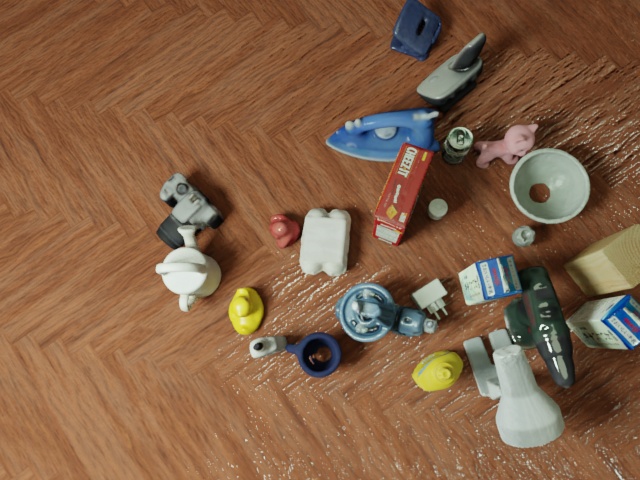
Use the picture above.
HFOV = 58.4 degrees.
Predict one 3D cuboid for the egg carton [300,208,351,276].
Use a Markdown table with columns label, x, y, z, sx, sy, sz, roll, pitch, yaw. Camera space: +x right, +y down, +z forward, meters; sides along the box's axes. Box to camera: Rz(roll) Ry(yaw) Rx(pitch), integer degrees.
| label | x | y | z | sx | sy | sz | roll | pitch | yaw |
| --- | --- | --- | --- | --- | --- | --- | --- | --- | --- |
| egg carton | 0.012 | 0.005 | 1.261 | 0.107 | 0.069 | 0.150 | 4 | 80 | 4 |

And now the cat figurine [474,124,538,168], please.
| label | x | y | z | sx | sy | sz | roll | pitch | yaw |
| --- | --- | --- | --- | --- | --- | --- | --- | --- | --- |
| cat figurine | 0.409 | -0.210 | 1.249 | 0.127 | 0.118 | 0.067 | -10 | 79 | 2 |

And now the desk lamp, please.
| label | x | y | z | sx | sy | sz | roll | pitch | yaw |
| --- | --- | --- | --- | --- | --- | --- | --- | --- | --- |
| desk lamp | 0.370 | 0.282 | 1.116 | 0.118 | 0.213 | 0.203 | -19 | 79 | 0 |

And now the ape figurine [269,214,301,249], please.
| label | x | y | z | sx | sy | sz | roll | pitch | yaw |
| --- | --- | --- | --- | --- | --- | --- | --- | --- | --- |
| ape figurine | -0.083 | -0.022 | 1.260 | 0.076 | 0.092 | 0.078 | 4 | 80 | 5 |

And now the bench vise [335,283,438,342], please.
| label | x | y | z | sx | sy | sz | roll | pitch | yaw |
| --- | --- | --- | --- | --- | --- | --- | --- | --- | --- |
| bench vise | 0.131 | 0.140 | 1.153 | 0.207 | 0.220 | 0.121 | -6 | 80 | 3 |

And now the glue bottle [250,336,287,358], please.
| label | x | y | z | sx | sy | sz | roll | pitch | yaw |
| --- | --- | --- | --- | --- | --- | --- | --- | --- | --- |
| glue bottle | -0.114 | 0.219 | 1.178 | 0.078 | 0.173 | 0.037 | -17 | 79 | 1 |

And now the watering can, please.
| label | x | y | z | sx | sy | sz | roll | pitch | yaw |
| --- | --- | --- | --- | --- | --- | --- | --- | --- | --- |
| watering can | -0.282 | 0.059 | 1.206 | 0.101 | 0.194 | 0.173 | -21 | 79 | 0 |

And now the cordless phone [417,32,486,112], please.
| label | x | y | z | sx | sy | sz | roll | pitch | yaw |
| --- | --- | --- | --- | --- | --- | --- | --- | --- | --- |
| cordless phone | 0.292 | -0.374 | 1.251 | 0.147 | 0.185 | 0.094 | -44 | 80 | -4 |

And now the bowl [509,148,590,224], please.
| label | x | y | z | sx | sy | sz | roll | pitch | yaw |
| --- | --- | --- | --- | --- | --- | --- | --- | --- | --- |
| bowl | 0.491 | -0.110 | 1.248 | 0.167 | 0.075 | 0.167 | -1 | 80 | 4 |

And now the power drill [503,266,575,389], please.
| label | x | y | z | sx | sy | sz | roll | pitch | yaw |
| --- | --- | --- | --- | --- | --- | --- | --- | --- | --- |
| power drill | 0.432 | 0.171 | 1.134 | 0.075 | 0.208 | 0.229 | -11 | 79 | 2 |

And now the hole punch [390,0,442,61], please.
| label | x | y | z | sx | sy | sz | roll | pitch | yaw |
| --- | --- | --- | --- | --- | --- | --- | --- | --- | --- |
| hole punch | 0.225 | -0.488 | 1.322 | 0.101 | 0.091 | 0.109 | 24 | 82 | 8 |

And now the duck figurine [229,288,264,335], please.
| label | x | y | z | sx | sy | sz | roll | pitch | yaw |
| --- | --- | --- | --- | --- | --- | --- | --- | --- | --- |
| duck figurine | -0.165 | 0.152 | 1.238 | 0.077 | 0.086 | 0.104 | -1 | 80 | 4 |

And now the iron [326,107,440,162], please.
| label | x | y | z | sx | sy | sz | roll | pitch | yaw |
| --- | --- | --- | --- | --- | --- | --- | --- | --- | --- |
| iron | 0.137 | -0.244 | 1.260 | 0.258 | 0.141 | 0.119 | -4 | 80 | 3 |

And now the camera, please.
| label | x | y | z | sx | sy | sz | roll | pitch | yaw |
| --- | --- | --- | --- | --- | --- | --- | --- | --- | --- |
| camera | -0.311 | -0.058 | 1.276 | 0.143 | 0.101 | 0.137 | 43 | 85 | 10 |

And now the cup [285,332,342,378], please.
| label | x | y | z | sx | sy | sz | roll | pitch | yaw |
| --- | --- | --- | --- | --- | --- | --- | --- | --- | --- |
| cup | -0.012 | 0.239 | 1.208 | 0.117 | 0.095 | 0.092 | 10 | 81 | 6 |
